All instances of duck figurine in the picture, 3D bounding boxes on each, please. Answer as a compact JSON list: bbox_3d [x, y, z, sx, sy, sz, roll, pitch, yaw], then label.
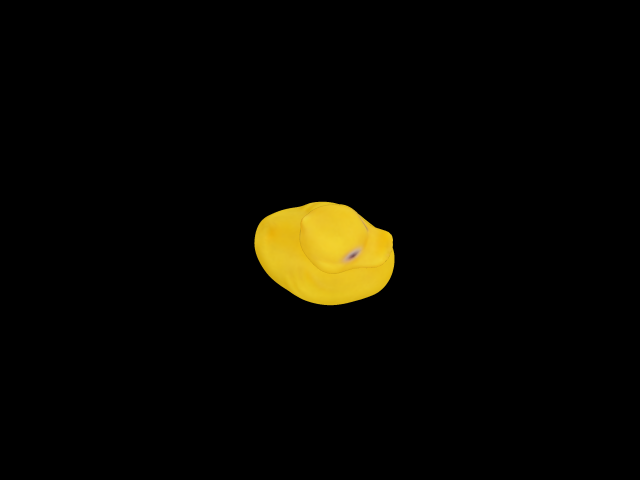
[{"bbox_3d":[0.004,0.001,0.400,0.104,0.086,0.077,13,74,4],"label":"duck figurine"}]
